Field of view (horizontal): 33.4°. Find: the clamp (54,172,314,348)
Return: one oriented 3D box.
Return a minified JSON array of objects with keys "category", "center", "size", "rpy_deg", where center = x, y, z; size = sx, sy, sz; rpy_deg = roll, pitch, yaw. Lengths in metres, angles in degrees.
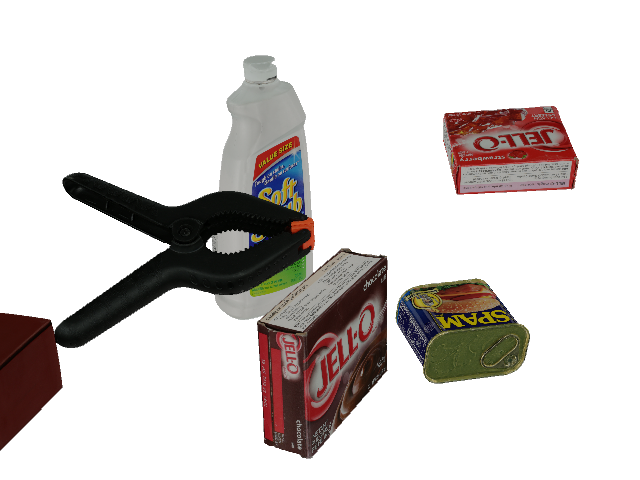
[{"category":"clamp","center":[-0.112,-0.003,0.847],"size":[0.210,0.164,0.036],"rpy_deg":[-11,-36,-7]}]

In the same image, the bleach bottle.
[{"category":"bleach bottle","center":[-0.060,-0.053,1.040],"size":[0.102,0.251,0.068],"rpy_deg":[-16,28,-26]}]

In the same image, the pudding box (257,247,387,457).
[{"category":"pudding box","center":[0.004,0.068,0.674],"size":[0.039,0.090,0.113],"rpy_deg":[12,30,24]}]

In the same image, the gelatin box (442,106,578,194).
[{"category":"gelatin box","center":[0.140,-0.068,0.794],"size":[0.089,0.030,0.073],"rpy_deg":[-4,38,0]}]

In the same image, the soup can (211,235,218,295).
[{"category":"soup can","center":[-0.094,0.015,1.259],"size":[0.068,0.102,0.068],"rpy_deg":[1,25,0]}]

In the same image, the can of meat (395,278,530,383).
[{"category":"can of meat","center":[0.129,0.082,0.994],"size":[0.102,0.057,0.084],"rpy_deg":[-5,32,-17]}]

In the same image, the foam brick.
[{"category":"foam brick","center":[-0.206,0.087,0.665],"size":[0.053,0.051,0.078],"rpy_deg":[7,30,21]}]
